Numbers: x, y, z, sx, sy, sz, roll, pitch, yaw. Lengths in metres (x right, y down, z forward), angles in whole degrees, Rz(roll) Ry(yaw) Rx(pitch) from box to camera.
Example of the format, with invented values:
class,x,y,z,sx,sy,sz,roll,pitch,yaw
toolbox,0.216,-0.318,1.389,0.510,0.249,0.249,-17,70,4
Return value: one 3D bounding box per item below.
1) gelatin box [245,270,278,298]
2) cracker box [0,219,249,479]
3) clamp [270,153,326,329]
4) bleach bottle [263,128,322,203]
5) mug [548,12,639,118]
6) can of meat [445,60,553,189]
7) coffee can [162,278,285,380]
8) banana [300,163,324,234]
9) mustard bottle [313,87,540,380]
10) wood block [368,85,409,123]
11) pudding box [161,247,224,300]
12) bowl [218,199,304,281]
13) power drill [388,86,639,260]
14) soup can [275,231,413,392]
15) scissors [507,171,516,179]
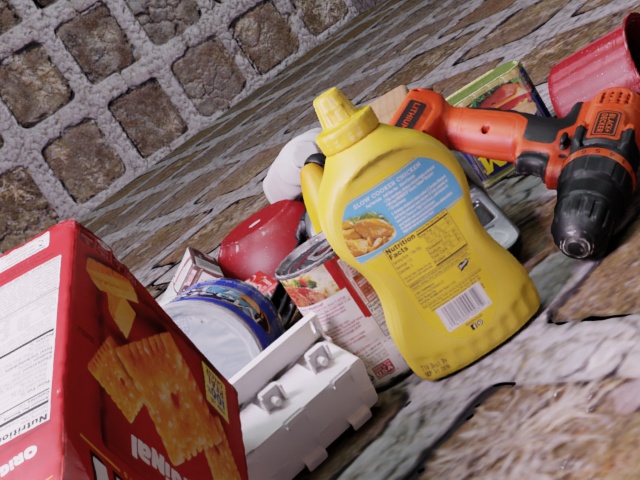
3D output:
class,x,y,z,sx,sy,sz,roll,pitch,yaw
gelatin box,-0.074,0.066,1.052,0.073,0.030,0.089,-35,13,-8
cracker box,-0.096,0.112,0.517,0.072,0.164,0.214,-30,35,10
clamp,-0.007,0.001,1.019,0.210,0.036,0.164,-10,-62,-80
bleach bottle,-0.021,-0.079,1.228,0.102,0.068,0.251,-37,-2,-1
mug,0.250,-0.126,0.881,0.117,0.093,0.082,-2,-19,-46
can of meat,0.164,-0.109,1.001,0.102,0.084,0.057,-32,14,4
coffee can,-0.082,0.086,0.789,0.103,0.103,0.140,-32,2,6
banana,0.011,0.030,0.812,0.037,0.069,0.197,-37,39,47
mustard bottle,0.054,-0.012,0.677,0.096,0.191,0.058,-33,13,0
wood block,0.078,-0.090,1.121,0.090,0.091,0.206,-31,13,10
pudding box,-0.142,0.060,1.140,0.090,0.039,0.113,-63,11,3
bowl,-0.058,0.002,1.189,0.162,0.055,0.162,-32,14,8
power drill,0.138,-0.055,0.787,0.188,0.057,0.184,8,38,22
soup can,0.024,0.046,0.736,0.068,0.102,0.068,-31,13,8
scissors,0.259,-0.115,0.950,0.201,0.016,0.096,-39,14,-22
